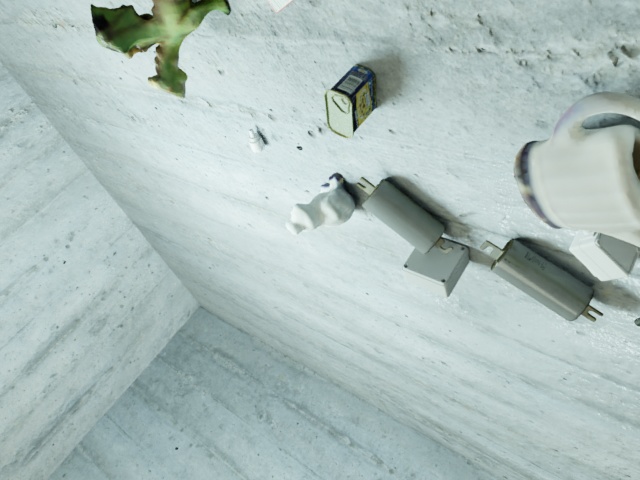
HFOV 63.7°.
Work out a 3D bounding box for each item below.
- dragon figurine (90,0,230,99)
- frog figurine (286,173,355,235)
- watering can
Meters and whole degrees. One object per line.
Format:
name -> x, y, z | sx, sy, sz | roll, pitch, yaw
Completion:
dragon figurine -> -0.299, -0.429, 0.927 | 0.123, 0.246, 0.401 | 33, 157, 24
frog figurine -> 0.004, -0.061, 1.210 | 0.121, 0.162, 0.137 | 48, 153, -22
watering can -> 0.411, -0.049, 0.715 | 0.343, 0.105, 0.224 | 53, 153, -21
